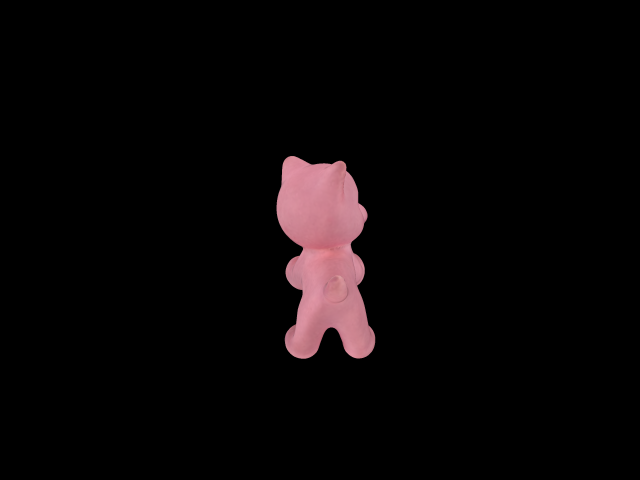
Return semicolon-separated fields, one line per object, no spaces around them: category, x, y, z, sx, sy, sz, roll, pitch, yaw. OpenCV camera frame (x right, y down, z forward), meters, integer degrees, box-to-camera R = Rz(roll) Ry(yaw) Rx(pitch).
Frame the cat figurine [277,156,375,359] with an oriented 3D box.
cat figurine;0.004;0.001;0.400;0.067;0.118;0.127;-4;46;-4
